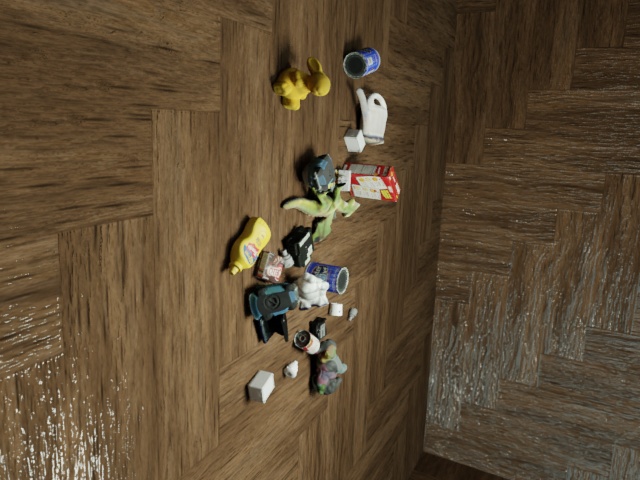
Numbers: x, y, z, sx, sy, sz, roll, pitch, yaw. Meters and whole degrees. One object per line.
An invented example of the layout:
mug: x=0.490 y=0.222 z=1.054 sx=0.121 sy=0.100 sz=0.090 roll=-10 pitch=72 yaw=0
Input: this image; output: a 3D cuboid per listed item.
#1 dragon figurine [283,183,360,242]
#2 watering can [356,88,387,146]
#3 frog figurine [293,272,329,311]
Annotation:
dragon figurine: x=0.006 y=-0.097 z=1.921 sx=0.123 sy=0.238 sz=0.415 roll=23 pitch=36 yaw=38
watering can: x=0.213 y=-0.521 z=2.201 sx=0.104 sy=0.223 sz=0.348 roll=8 pitch=6 yaw=26
frog figurine: x=-0.039 y=0.163 z=1.842 sx=0.137 sy=0.156 sz=0.125 roll=1 pitch=39 yaw=25
